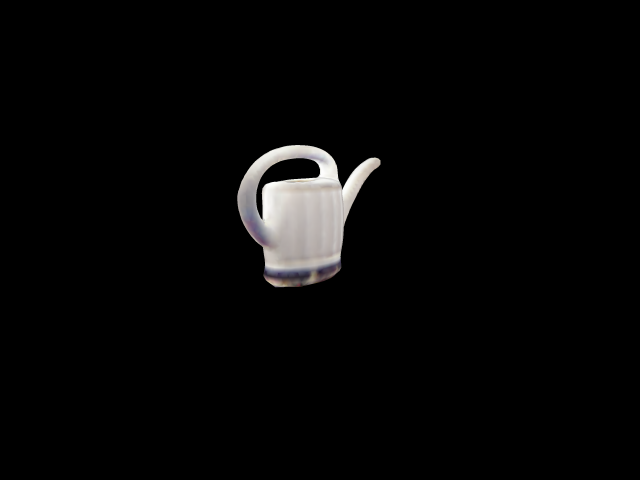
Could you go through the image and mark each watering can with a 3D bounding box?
[{"bbox_3d":[0.003,-0.043,0.850,0.104,0.223,0.349,6,10,40],"label":"watering can"}]
